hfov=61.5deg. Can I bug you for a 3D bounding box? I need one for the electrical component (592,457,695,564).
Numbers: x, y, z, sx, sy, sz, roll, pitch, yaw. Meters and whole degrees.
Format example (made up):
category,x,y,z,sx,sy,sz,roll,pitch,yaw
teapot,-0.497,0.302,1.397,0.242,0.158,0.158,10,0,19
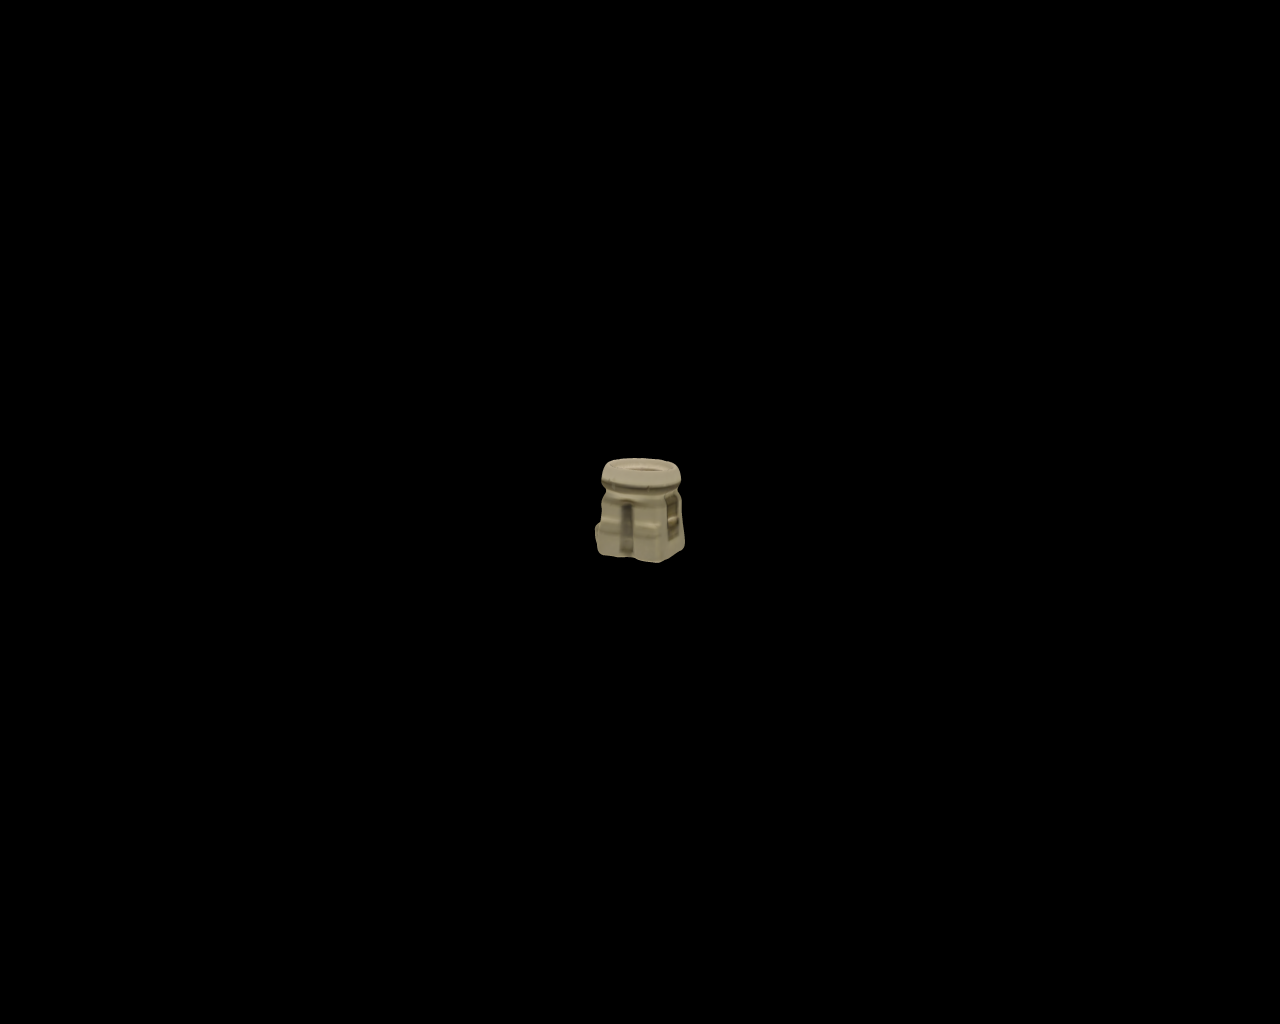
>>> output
category,x,y,z,sx,sy,sz,roll,pitch,yaw
electrical component,0.001,-0.003,0.650,0.066,0.055,0.048,7,16,26
